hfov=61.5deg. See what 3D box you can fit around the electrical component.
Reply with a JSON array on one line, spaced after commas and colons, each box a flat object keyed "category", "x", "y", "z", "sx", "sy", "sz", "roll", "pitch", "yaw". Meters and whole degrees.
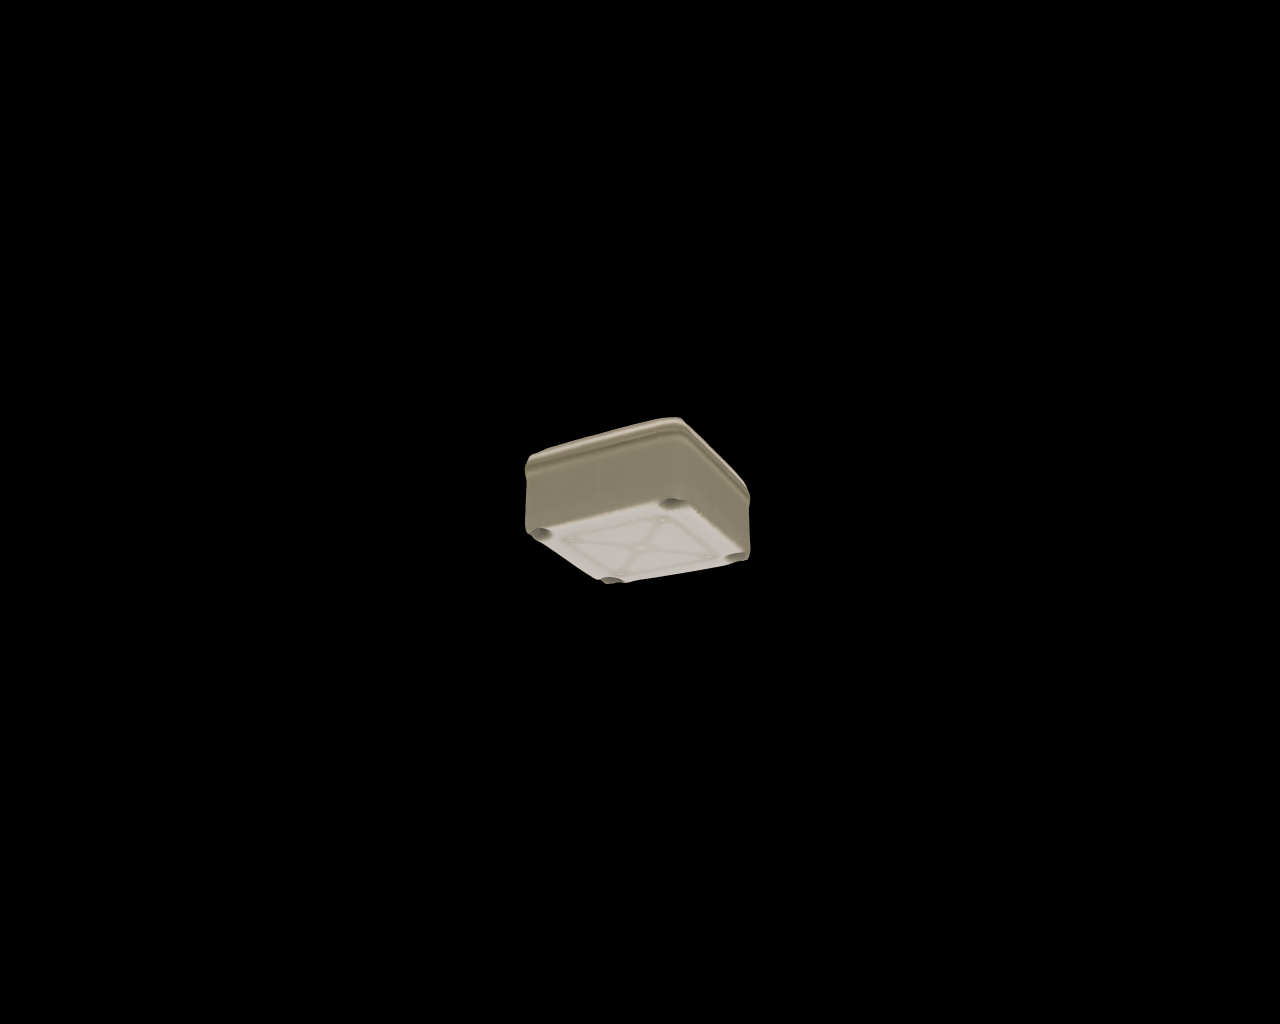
[{"category": "electrical component", "x": 0.001, "y": -0.003, "z": 0.650, "sx": 0.108, "sy": 0.056, "sz": 0.108, "roll": -12, "pitch": -27, "yaw": 25}]
